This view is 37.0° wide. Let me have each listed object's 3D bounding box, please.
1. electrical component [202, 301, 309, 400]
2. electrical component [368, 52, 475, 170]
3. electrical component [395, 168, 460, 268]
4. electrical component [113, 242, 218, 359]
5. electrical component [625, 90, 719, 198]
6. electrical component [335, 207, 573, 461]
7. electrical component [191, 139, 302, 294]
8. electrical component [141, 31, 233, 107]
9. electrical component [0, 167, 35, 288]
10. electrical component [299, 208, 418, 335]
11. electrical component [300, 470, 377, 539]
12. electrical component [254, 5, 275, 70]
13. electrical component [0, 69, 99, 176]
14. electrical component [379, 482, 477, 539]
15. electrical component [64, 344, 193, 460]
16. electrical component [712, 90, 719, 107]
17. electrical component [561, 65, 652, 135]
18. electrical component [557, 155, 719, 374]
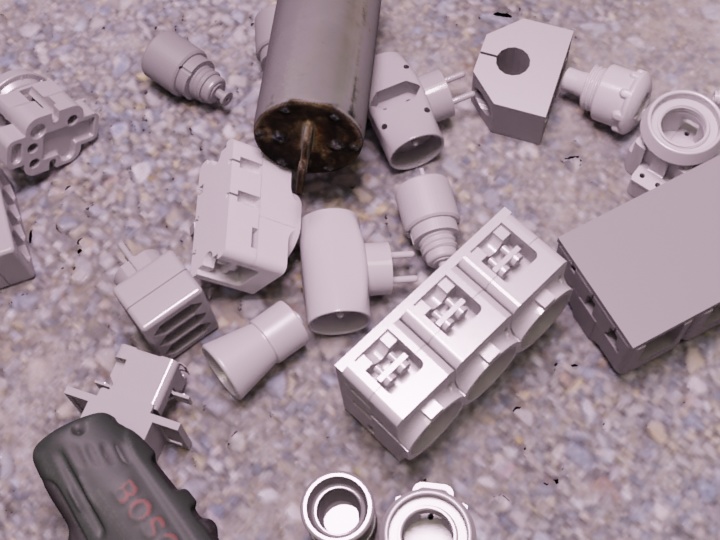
[{"bbox_3d":[-0.067,0.051,0.722,0.065,0.044,0.044,-35,68,-17],"label":"electrical component"},{"bbox_3d":[0.044,-0.123,0.791,0.079,0.043,0.077,-21,66,-3],"label":"electrical component"},{"bbox_3d":[0.051,-0.031,0.752,0.040,0.040,0.078,-13,66,-3],"label":"electrical component"},{"bbox_3d":[-0.141,0.012,0.729,0.047,0.065,0.076,-36,69,-12],"label":"electrical component"},{"bbox_3d":[0.224,-0.090,0.759,0.058,0.057,0.078,35,72,17],"label":"electrical component"},{"bbox_3d":[0.062,0.046,0.689,0.150,0.089,0.062,-42,70,-15],"label":"electrical component"},{"bbox_3d":[-0.078,-0.035,0.743,0.056,0.050,0.089,18,60,-31],"label":"electrical component"},{"bbox_3d":[-0.130,-0.149,0.816,0.078,0.040,0.040,35,72,17],"label":"electrical component"},{"bbox_3d":[-0.283,-0.027,0.766,0.076,0.047,0.083,-19,66,-5],"label":"electrical component"},{"bbox_3d":[0.000,0.000,0.740,0.079,0.043,0.077,-4,65,-7],"label":"electrical component"},{"bbox_3d":[-0.012,0.152,0.665,0.045,0.055,0.045,-1,66,3],"label":"electrical component"},{"bbox_3d":[-0.059,-0.165,0.819,0.040,0.040,0.078,-5,65,1],"label":"electrical component"},{"bbox_3d":[-0.242,-0.111,0.794,0.057,0.058,0.078,41,47,22],"label":"electrical component"},{"bbox_3d":[0.041,0.166,0.655,0.058,0.057,0.078,6,66,6],"label":"electrical component"},{"bbox_3d":[-0.147,0.086,0.711,0.081,0.042,0.063,16,64,10],"label":"electrical component"},{"bbox_3d":[0.297,-0.120,0.776,0.081,0.043,0.043,7,66,6],"label":"electrical component"},{"bbox_3d":[0.179,-0.130,0.788,0.062,0.048,0.048,25,69,21],"label":"electrical component"},{"bbox_3d":[0.216,-0.007,0.719,0.150,0.061,0.089,-27,67,-8],"label":"electrical component"}]
